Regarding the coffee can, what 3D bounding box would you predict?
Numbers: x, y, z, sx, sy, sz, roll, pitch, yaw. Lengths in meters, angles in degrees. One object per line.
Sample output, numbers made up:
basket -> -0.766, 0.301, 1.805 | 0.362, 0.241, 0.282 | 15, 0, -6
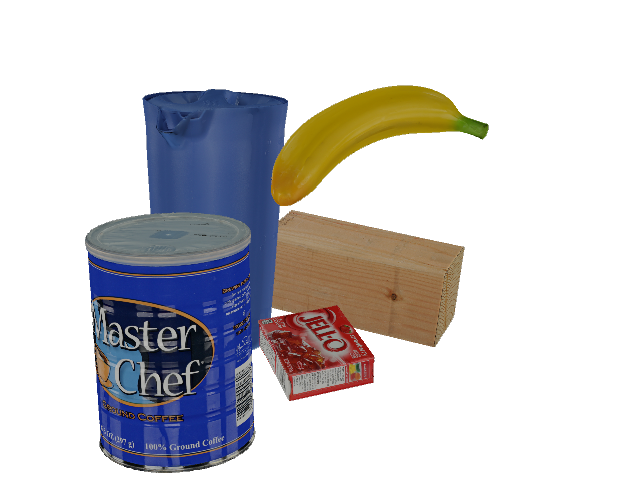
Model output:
coffee can -> -0.094, 0.062, 0.683 | 0.103, 0.140, 0.103 | -1, 15, 0

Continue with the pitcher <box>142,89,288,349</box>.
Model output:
pitcher -> -0.094, -0.022, 1.015 | 0.149, 0.243, 0.145 | -3, 16, -20

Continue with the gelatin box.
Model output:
gelatin box -> -0.005, 0.090, 0.879 | 0.073, 0.030, 0.089 | -10, 29, -16

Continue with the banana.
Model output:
banana -> 0.032, -0.076, 0.764 | 0.197, 0.037, 0.070 | -22, 42, -32

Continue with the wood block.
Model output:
wood block -> 0.044, 0.040, 1.186 | 0.206, 0.091, 0.090 | 13, 24, 17
